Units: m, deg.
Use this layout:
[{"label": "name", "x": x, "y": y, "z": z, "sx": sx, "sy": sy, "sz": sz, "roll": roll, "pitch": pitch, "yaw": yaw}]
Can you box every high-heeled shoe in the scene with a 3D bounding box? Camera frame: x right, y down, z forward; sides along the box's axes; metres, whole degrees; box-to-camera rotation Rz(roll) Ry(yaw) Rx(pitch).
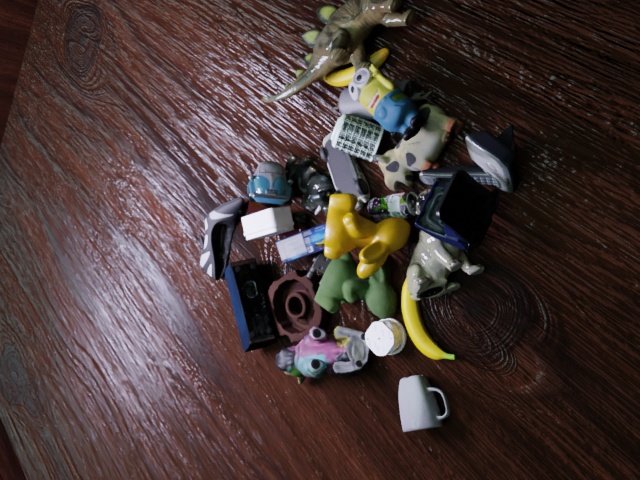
[{"label": "high-heeled shoe", "x": -0.264, "y": 0.000, "z": 1.493, "sx": 0.248, "sy": 0.086, "sz": 0.145, "roll": -42, "pitch": 67, "yaw": 36}]

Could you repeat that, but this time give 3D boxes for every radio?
[{"label": "radio", "x": -0.183, "y": 0.166, "z": 1.392, "sx": 0.131, "sy": 0.073, "sz": 0.229, "roll": 132, "pitch": 123, "yaw": -66}]

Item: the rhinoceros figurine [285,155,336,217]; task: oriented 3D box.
[{"label": "rhinoceros figurine", "x": -0.021, "y": -0.127, "z": 1.294, "sx": 0.190, "sy": 0.073, "sz": 0.112, "roll": 43, "pitch": 115, "yaw": 32}]

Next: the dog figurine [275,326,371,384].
[{"label": "dog figurine", "x": 0.001, "y": 0.277, "z": 1.258, "sx": 0.219, "sy": 0.191, "sz": 0.108, "roll": 127, "pitch": 145, "yaw": -61}]

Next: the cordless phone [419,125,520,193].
[{"label": "cordless phone", "x": 0.268, "y": -0.141, "z": 0.991, "sx": 0.184, "sy": 0.146, "sz": 0.088, "roll": -1, "pitch": 73, "yaw": 23}]

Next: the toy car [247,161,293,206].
[{"label": "toy car", "x": -0.119, "y": -0.137, "z": 1.292, "sx": 0.162, "sy": 0.109, "sz": 0.102, "roll": -137, "pitch": 54, "yaw": -79}]

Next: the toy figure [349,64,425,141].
[{"label": "toy figure", "x": 0.131, "y": -0.271, "z": 1.066, "sx": 0.180, "sy": 0.089, "sz": 0.082, "roll": 46, "pitch": 104, "yaw": 19}]

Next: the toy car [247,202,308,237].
[{"label": "toy car", "x": -0.108, "y": -0.052, "z": 1.378, "sx": 0.202, "sy": 0.053, "sz": 0.089, "roll": 28, "pitch": 117, "yaw": 32}]

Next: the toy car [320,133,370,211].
[{"label": "toy car", "x": 0.058, "y": -0.159, "z": 1.237, "sx": 0.073, "sy": 0.056, "sz": 0.202, "roll": -28, "pitch": 71, "yaw": 30}]

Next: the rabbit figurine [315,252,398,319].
[{"label": "rabbit figurine", "x": 0.101, "y": 0.101, "z": 1.187, "sx": 0.170, "sy": 0.121, "sz": 0.159, "roll": 25, "pitch": 99, "yaw": 18}]

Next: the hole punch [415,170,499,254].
[{"label": "hole punch", "x": 0.249, "y": -0.050, "z": 0.983, "sx": 0.142, "sy": 0.115, "sz": 0.092, "roll": -62, "pitch": 18, "yaw": -21}]

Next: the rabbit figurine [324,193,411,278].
[{"label": "rabbit figurine", "x": 0.098, "y": -0.012, "z": 1.097, "sx": 0.173, "sy": 0.121, "sz": 0.162, "roll": 4, "pitch": 57, "yaw": 3}]

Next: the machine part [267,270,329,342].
[{"label": "machine part", "x": -0.050, "y": 0.161, "z": 1.326, "sx": 0.180, "sy": 0.056, "sz": 0.179, "roll": 1, "pitch": 92, "yaw": 39}]

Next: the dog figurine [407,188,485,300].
[{"label": "dog figurine", "x": 0.219, "y": 0.008, "z": 1.088, "sx": 0.172, "sy": 0.121, "sz": 0.191, "roll": -34, "pitch": 56, "yaw": 26}]

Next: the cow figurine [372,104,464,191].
[{"label": "cow figurine", "x": 0.193, "y": -0.187, "z": 1.110, "sx": 0.127, "sy": 0.085, "sz": 0.194, "roll": 41, "pitch": 117, "yaw": 26}]

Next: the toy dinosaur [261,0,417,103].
[{"label": "toy dinosaur", "x": 0.050, "y": -0.445, "z": 1.194, "sx": 0.471, "sy": 0.105, "sz": 0.199, "roll": -40, "pitch": 47, "yaw": 14}]

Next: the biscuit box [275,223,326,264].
[{"label": "biscuit box", "x": -0.003, "y": -0.004, "z": 1.259, "sx": 0.203, "sy": 0.063, "sz": 0.059, "roll": -19, "pitch": 90, "yaw": 27}]

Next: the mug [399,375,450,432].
[{"label": "mug", "x": 0.208, "y": 0.329, "z": 1.097, "sx": 0.109, "sy": 0.080, "sz": 0.107, "roll": -31, "pitch": 61, "yaw": 40}]

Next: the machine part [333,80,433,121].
[{"label": "machine part", "x": 0.128, "y": -0.300, "z": 1.167, "sx": 0.243, "sy": 0.079, "sz": 0.079, "roll": 6, "pitch": 94, "yaw": 39}]

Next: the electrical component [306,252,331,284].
[{"label": "electrical component", "x": 0.013, "y": 0.059, "z": 1.271, "sx": 0.063, "sy": 0.021, "sz": 0.094, "roll": 31, "pitch": 89, "yaw": 0}]
